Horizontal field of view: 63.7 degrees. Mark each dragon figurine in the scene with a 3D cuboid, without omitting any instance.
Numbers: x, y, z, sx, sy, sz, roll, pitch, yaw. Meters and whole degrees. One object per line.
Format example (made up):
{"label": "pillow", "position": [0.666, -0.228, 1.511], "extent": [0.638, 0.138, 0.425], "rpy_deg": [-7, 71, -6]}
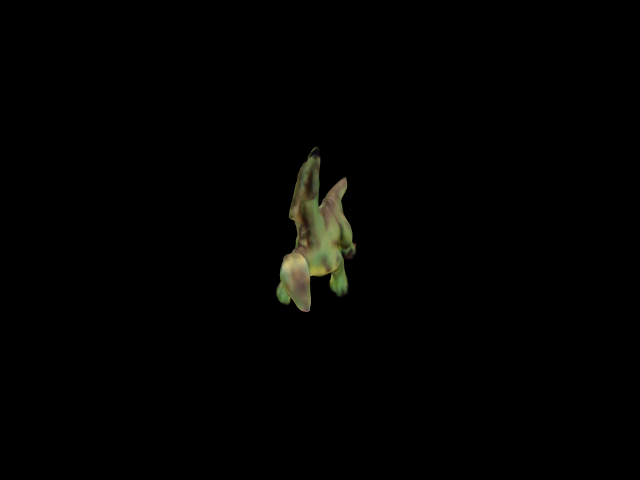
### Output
{"label": "dragon figurine", "position": [0.003, -0.043, 0.850], "extent": [0.122, 0.420, 0.237], "rpy_deg": [7, -42, 6]}
